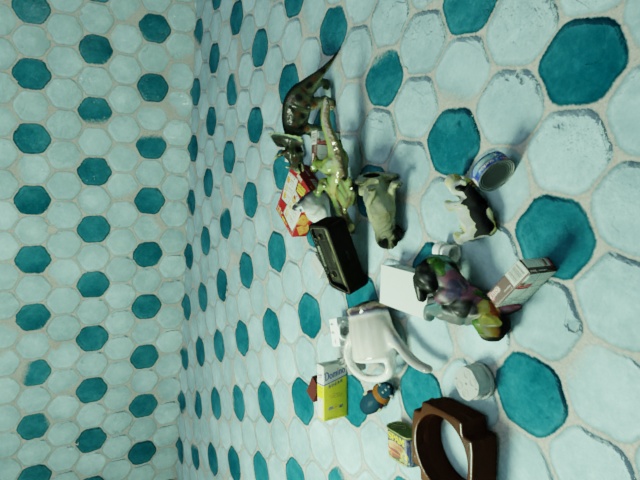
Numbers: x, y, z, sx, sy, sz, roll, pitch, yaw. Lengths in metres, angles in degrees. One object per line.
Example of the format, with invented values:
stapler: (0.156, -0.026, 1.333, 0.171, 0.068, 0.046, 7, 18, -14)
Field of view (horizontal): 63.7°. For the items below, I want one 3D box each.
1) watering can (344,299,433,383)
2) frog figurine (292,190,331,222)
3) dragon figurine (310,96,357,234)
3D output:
watering can: (0.171, 0.274, 1.417, 0.104, 0.227, 0.344, 2, -15, -35)
frog figurine: (0.005, -0.085, 1.696, 0.160, 0.123, 0.135, 38, -9, 14)
dragon figurine: (0.062, -0.194, 1.519, 0.123, 0.401, 0.247, -17, 36, -14)
